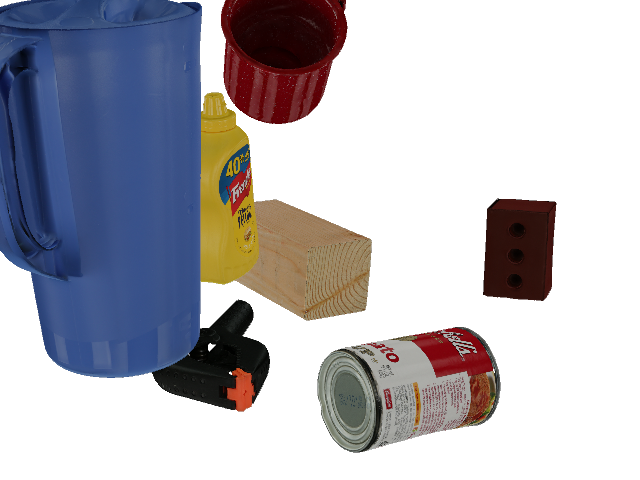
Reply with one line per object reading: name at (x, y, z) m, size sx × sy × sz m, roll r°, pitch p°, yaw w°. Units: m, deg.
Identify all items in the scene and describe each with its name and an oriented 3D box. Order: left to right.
pitcher at (-0.144, -0.034, 0.695) m, size 0.149 × 0.243 × 0.145 m, roll -7°, pitch 22°, yaw -16°
clamp at (-0.093, 0.090, 0.887) m, size 0.164 × 0.036 × 0.210 m, roll -10°, pitch 16°, yaw -31°
mustard bottle at (-0.102, -0.058, 1.101) m, size 0.058 × 0.192 × 0.096 m, roll 7°, pitch 26°, yaw 21°
mug at (-0.024, -0.150, 0.820) m, size 0.093 × 0.117 × 0.081 m, roll 39°, pitch -25°, yaw 11°
wood block at (-0.037, 0.019, 1.299) m, size 0.090 × 0.090 × 0.206 m, roll -7°, pitch 19°, yaw -34°
soup can at (0.057, 0.097, 0.699) m, size 0.102 × 0.068 × 0.069 m, roll -6°, pitch 3°, yaw -33°
foam brick at (0.169, 0.007, 0.902) m, size 0.053 × 0.078 × 0.051 m, roll 4°, pitch 15°, yaw 19°
